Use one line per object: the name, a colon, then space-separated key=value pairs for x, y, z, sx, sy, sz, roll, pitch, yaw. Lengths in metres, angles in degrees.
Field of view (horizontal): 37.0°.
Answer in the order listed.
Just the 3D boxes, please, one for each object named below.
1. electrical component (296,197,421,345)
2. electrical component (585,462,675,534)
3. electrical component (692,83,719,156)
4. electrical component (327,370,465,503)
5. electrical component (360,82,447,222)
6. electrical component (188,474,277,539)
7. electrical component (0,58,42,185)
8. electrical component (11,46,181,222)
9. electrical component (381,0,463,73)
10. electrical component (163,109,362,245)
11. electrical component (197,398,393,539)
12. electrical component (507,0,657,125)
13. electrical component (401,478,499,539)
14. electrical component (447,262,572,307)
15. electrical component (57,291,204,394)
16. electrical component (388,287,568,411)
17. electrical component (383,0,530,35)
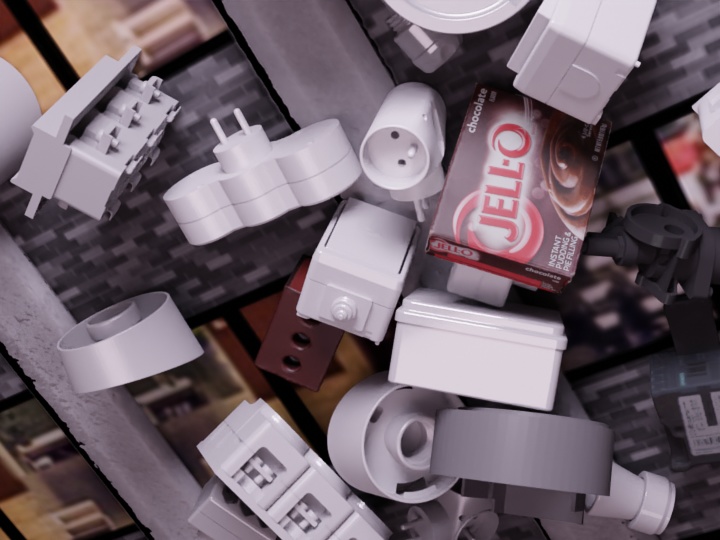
electrical component: x=0.000 y=0.000 z=0.725 sx=0.062 sy=0.096 sz=0.061 roll=20 pitch=122 yaw=2
electrical component: x=0.201 y=0.169 z=0.804 sx=0.055 sy=0.045 sz=0.045 roll=18 pitch=122 yaw=3
electrical component: x=0.305 y=-0.060 z=0.640 sx=0.186 sy=0.060 sz=0.105 roll=40 pitch=120 yaw=-11
electrical component: x=0.032 y=0.124 z=0.798 sx=0.099 sy=0.064 sz=0.099 roll=-1 pitch=92 yaw=-23
electrical component: x=0.033 y=-0.070 z=0.689 sx=0.043 sy=0.077 sz=0.079 roll=-7 pitch=117 yaw=17
electrical component: x=-0.111 y=0.213 z=0.902 sx=0.066 sy=0.047 sz=0.076 roll=37 pitch=121 yaw=-9
electrical component: x=-0.284 y=-0.102 z=0.769 sx=0.099 sy=0.064 sz=0.099 roll=14 pitch=134 yaw=15
electrical component: x=-0.167 y=-0.086 z=0.702 sx=0.063 sy=0.121 sz=0.078 roll=29 pitch=122 yaw=-7
electrical component: x=0.033 y=-0.154 z=0.667 sx=0.061 sy=0.035 sz=0.035 roll=45 pitch=119 yaw=-11
electrical component: x=-0.075 y=-0.073 z=0.727 sx=0.138 sy=0.052 sz=0.073 roll=-18 pitch=113 yaw=22
electrical component: x=-0.047 y=0.175 z=0.836 sx=0.062 sy=0.089 sz=0.150 roll=-45 pitch=105 yaw=-10
electrical component: x=0.131 y=-0.145 z=0.618 sx=0.061 sy=0.096 sz=0.061 roll=25 pitch=151 yaw=-1
electrical component: x=0.064 y=0.196 z=0.838 sx=0.079 sy=0.044 sz=0.077 roll=-13 pitch=126 yaw=-29
electrical component: x=0.104 y=-0.009 z=0.713 sx=0.077 sy=0.065 sz=0.047 roll=18 pitch=122 yaw=3
electrical component: x=-0.173 y=0.059 z=0.803 sx=0.099 sy=0.099 sz=0.064 roll=-16 pitch=108 yaw=21
electrical component: x=0.080 y=0.051 z=0.724 sx=0.109 sy=0.109 sz=0.056 roll=10 pitch=95 yaw=8
electrical component: x=0.056 y=-0.192 z=0.619 sx=0.108 sy=0.060 sz=0.108 roll=1 pitch=104 yaw=5
